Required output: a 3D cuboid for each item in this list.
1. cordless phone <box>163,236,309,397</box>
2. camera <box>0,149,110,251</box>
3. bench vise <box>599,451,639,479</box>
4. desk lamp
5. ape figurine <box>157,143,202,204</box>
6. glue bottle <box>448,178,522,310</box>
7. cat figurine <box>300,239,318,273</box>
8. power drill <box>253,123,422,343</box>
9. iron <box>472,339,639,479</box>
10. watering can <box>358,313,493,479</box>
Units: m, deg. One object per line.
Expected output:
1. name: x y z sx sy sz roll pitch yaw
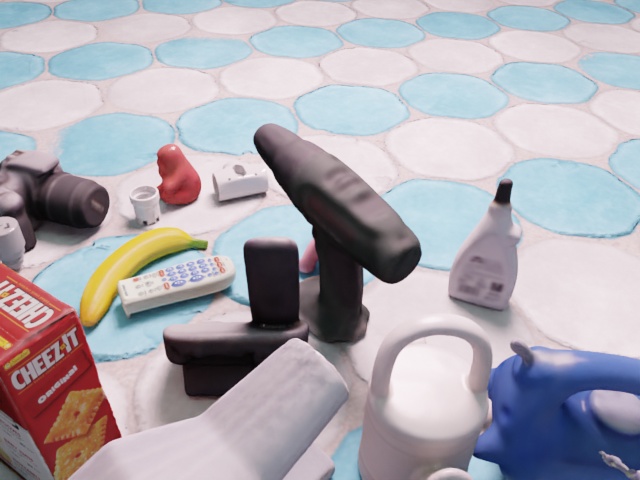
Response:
1. cordless phone: -0.083 0.065 0.565 0.147 0.185 0.094 -3 39 -6
2. camera: -0.370 -0.058 0.773 0.136 0.101 0.143 13 40 13
3. bench vise: 0.125 0.226 0.346 0.208 0.220 0.121 -19 43 -25
4. desk lamp: -0.051 0.178 0.402 0.117 0.214 0.204 33 48 33
5. ape figurine: -0.215 -0.100 0.841 0.076 0.092 0.078 3 39 2
6. glue bottle: 0.200 0.004 0.665 0.078 0.173 0.037 15 41 16
7. cat figurine: 0.016 -0.031 0.745 0.067 0.118 0.128 10 39 10
8. power drill: 0.006 0.002 0.630 0.076 0.208 0.228 -30 48 -33
9. iron: 0.271 0.153 0.507 0.258 0.141 0.118 7 39 6
10. watering can: 0.091 0.140 0.472 0.101 0.194 0.172 -14 41 -19
